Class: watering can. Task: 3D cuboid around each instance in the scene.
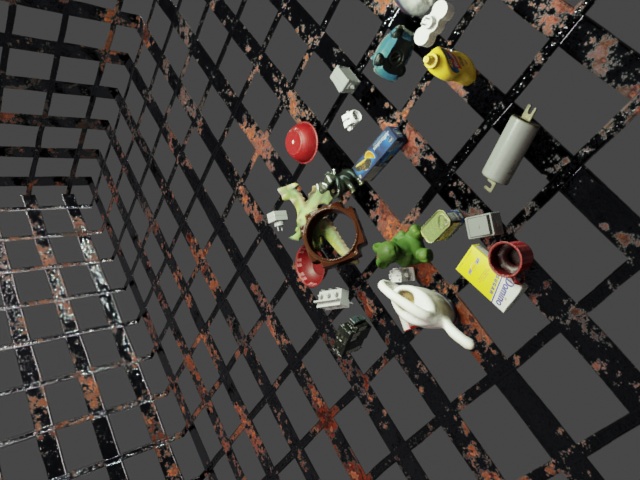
[{"bbox_3d":[0.314,0.209,1.437,0.352,0.223,0.103,34,101,40],"label":"watering can"}]

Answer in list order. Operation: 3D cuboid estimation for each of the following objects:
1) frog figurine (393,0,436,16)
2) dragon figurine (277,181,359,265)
[{"bbox_3d":[0.287,-0.730,1.476,0.157,0.125,0.136,-35,102,34],"label":"frog figurine"},{"bbox_3d":[0.006,-0.093,1.842,0.413,0.122,0.240,24,103,30],"label":"dragon figurine"}]
